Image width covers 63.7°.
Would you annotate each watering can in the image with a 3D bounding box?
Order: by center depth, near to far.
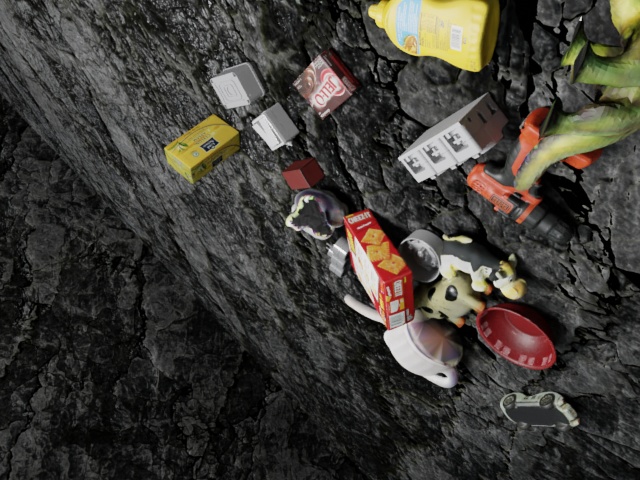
[{"bbox_3d":[0.214,0.233,1.277,0.106,0.349,0.220,-44,-9,-29],"label":"watering can"}]

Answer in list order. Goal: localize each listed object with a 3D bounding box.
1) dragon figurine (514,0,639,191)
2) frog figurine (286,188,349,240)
[{"bbox_3d":[0.369,-0.153,0.530,0.243,0.124,0.402,13,-26,11],"label":"dragon figurine"},{"bbox_3d":[0.004,-0.061,1.209,0.137,0.123,0.160,-6,1,19],"label":"frog figurine"}]
